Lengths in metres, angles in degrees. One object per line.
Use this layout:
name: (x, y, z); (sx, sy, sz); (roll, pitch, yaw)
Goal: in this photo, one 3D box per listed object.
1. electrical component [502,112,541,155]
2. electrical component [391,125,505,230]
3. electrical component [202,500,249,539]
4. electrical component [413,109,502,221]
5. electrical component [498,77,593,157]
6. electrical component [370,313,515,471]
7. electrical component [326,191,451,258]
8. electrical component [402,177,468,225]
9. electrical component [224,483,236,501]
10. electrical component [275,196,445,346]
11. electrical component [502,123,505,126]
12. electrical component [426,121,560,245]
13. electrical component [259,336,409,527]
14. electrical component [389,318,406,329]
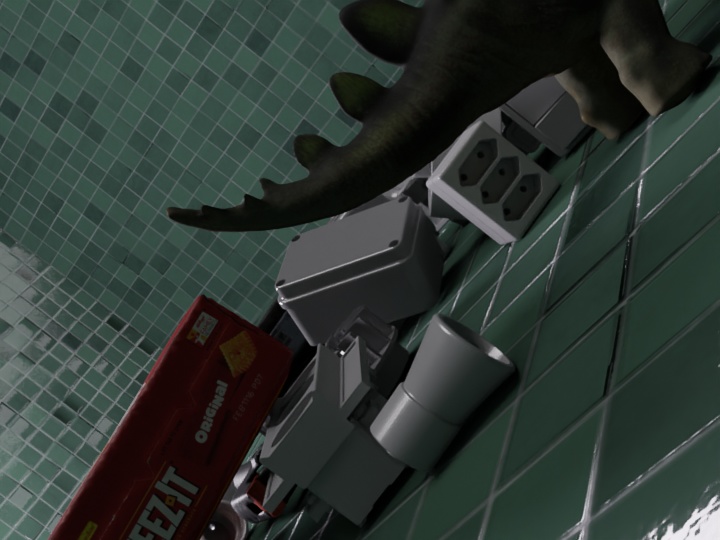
electrical component: (0.132, -0.124, 0.790); (0.078, 0.058, 0.057); (-59, 5, 6)
electrical component: (0.077, -0.093, 1.058); (0.186, 0.060, 0.105); (-48, 7, 43)
electrical component: (-0.109, 0.200, 0.814); (0.040, 0.040, 0.046); (-56, 1, -38)
electrical component: (0.069, -0.088, 0.786); (0.108, 0.060, 0.108); (0, -90, -88)
electrical component: (0.136, -0.123, 0.716); (0.096, 0.062, 0.061); (-49, 6, 34)
electrical component: (0.035, 0.058, 0.490); (0.065, 0.044, 0.044); (-56, 4, 9)
electrical component: (0.015, -0.021, 0.941); (0.061, 0.089, 0.150); (-53, 5, -10)
electrical component: (0.081, -0.076, 0.915); (0.078, 0.057, 0.058); (-48, 7, 46)
electrical component: (-0.141, 0.217, 0.976); (0.099, 0.064, 0.099); (-55, 17, 25)
electrical component: (0.000, 0.000, 0.805); (0.113, 0.057, 0.078); (-19, 30, 22)
electrical component: (0.120, -0.178, 0.907); (0.078, 0.121, 0.063); (-50, 3, 23)
electrical component: (0.081, -0.054, 0.705); (0.047, 0.066, 0.077); (-53, 6, -8)
electrical component: (-0.012, 0.086, 0.578); (0.078, 0.063, 0.121); (-52, 5, 5)
electrical component: (0.002, 0.046, 0.853); (0.055, 0.048, 0.066); (-35, 17, 49)
